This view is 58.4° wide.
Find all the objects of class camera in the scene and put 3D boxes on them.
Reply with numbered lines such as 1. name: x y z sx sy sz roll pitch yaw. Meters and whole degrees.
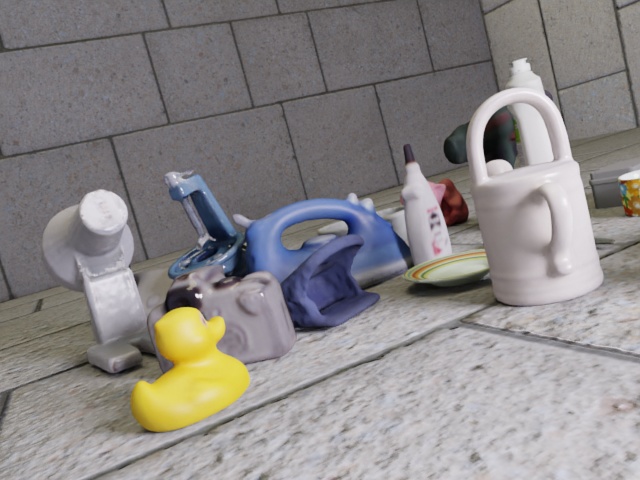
1. camera: -0.097 0.072 0.625 0.143 0.101 0.137 -13 7 15

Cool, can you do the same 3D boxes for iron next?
1. iron: 0.007 0.003 0.798 0.259 0.141 0.118 -17 7 -15

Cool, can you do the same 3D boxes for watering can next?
1. watering can: 0.192 -0.045 0.548 0.101 0.194 0.172 -17 7 -19

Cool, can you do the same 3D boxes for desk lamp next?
1. desk lamp: -0.273 0.046 0.744 0.118 0.213 0.202 -19 8 -34

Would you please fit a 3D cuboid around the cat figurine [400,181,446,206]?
1. cat figurine: 0.192 -0.069 1.103 0.067 0.118 0.127 -18 7 -22

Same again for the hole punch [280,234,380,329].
1. hole punch: -0.002 0.048 0.653 0.100 0.091 0.109 -10 8 38

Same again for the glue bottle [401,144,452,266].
1. glue bottle: 0.140 -0.050 0.804 0.037 0.173 0.078 -10 8 34

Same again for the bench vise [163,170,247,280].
1. bench vise: -0.156 -0.001 0.858 0.121 0.220 0.208 -12 7 20

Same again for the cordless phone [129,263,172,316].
1. cordless phone: -0.283 0.047 0.887 0.147 0.185 0.094 -13 7 16

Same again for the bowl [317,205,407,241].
1. bowl: 0.083 -0.003 0.972 0.167 0.075 0.167 -15 6 2

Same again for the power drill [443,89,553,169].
1. power drill: 0.335 -0.144 1.017 0.230 0.208 0.075 -17 7 -19

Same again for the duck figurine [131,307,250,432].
1. duck figurine: -0.113 0.101 0.476 0.077 0.086 0.105 -9 9 43

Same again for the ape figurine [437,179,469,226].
1. ape figurine: 0.253 -0.075 1.132 0.076 0.092 0.077 -16 7 -13
